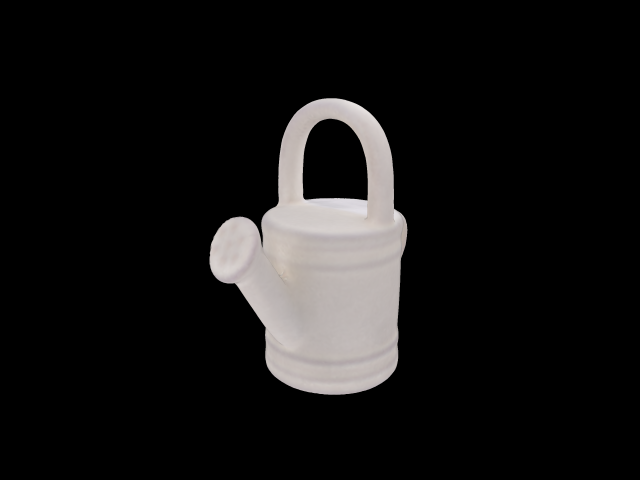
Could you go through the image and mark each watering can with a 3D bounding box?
[{"bbox_3d":[0.005,0.002,0.399,0.100,0.194,0.173,7,19,20],"label":"watering can"}]
